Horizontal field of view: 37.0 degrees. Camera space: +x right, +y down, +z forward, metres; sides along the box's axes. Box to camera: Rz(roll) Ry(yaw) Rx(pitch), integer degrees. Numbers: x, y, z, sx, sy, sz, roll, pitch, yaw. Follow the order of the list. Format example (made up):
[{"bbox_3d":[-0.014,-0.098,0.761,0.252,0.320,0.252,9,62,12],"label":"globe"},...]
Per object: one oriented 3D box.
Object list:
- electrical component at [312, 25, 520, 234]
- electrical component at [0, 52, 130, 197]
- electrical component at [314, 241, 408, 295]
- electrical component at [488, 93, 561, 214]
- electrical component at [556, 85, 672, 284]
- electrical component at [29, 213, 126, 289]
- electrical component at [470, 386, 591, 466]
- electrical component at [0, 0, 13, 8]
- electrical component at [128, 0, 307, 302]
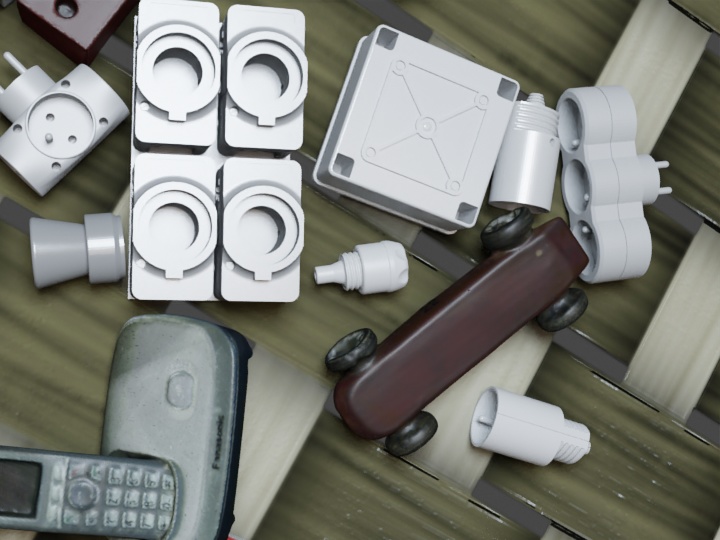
[{"bbox_3d":[0.037,-0.093,0.727,0.109,0.056,0.108,20,84,-13],"label":"electrical component"},{"bbox_3d":[-0.200,-0.100,0.673,0.079,0.044,0.077,45,79,-9],"label":"electrical component"},{"bbox_3d":[0.000,0.000,0.726,0.061,0.035,0.035,-7,90,-12],"label":"electrical component"},{"bbox_3d":[0.118,-0.083,0.754,0.043,0.043,0.081,10,86,-14],"label":"electrical component"},{"bbox_3d":[0.188,-0.063,0.766,0.074,0.052,0.138,-7,90,-14],"label":"electrical component"},{"bbox_3d":[-0.177,-0.013,0.676,0.055,0.045,0.045,-5,90,-15],"label":"electrical component"},{"bbox_3d":[0.123,0.113,0.749,0.081,0.043,0.043,18,84,-13],"label":"electrical component"},{"bbox_3d":[-0.220,-0.199,0.648,0.056,0.089,0.050,-43,99,-11],"label":"electrical component"},{"bbox_3d":[-0.092,-0.073,0.692,0.105,0.060,0.186,1,88,-14],"label":"electrical component"}]
